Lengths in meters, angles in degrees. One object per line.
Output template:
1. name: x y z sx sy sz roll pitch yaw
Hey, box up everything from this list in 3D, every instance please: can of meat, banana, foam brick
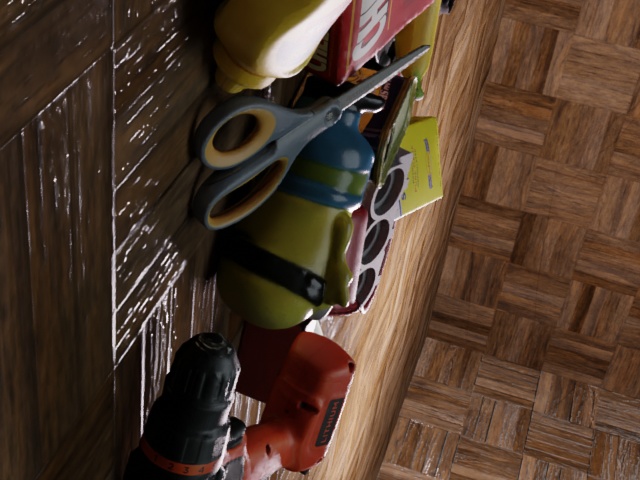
1. can of meat: 0.024 -0.097 0.853 0.057 0.084 0.102 95 14 -46
2. banana: 0.099 -0.226 0.948 0.070 0.037 0.198 36 -60 58
3. foam brick: -0.038 0.094 0.909 0.053 0.051 0.078 -44 149 -73

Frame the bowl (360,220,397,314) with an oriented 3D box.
1. bowl: 0.047 0.000 1.217 0.162 0.055 0.162 16 90 -80

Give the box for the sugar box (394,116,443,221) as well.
1. sugar box: 0.074 -0.071 1.102 0.176 0.048 0.093 -28 114 -60

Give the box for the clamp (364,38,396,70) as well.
1. clamp: 0.045 -0.169 0.997 0.209 0.036 0.165 -57 163 -52

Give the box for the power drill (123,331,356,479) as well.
1. power drill: -0.052 0.123 0.718 0.187 0.057 0.185 -19 135 -53

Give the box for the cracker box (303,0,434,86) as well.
1. cracker box: 0.053 -0.227 0.705 0.213 0.072 0.164 -46 155 -35

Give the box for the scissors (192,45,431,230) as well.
1. scissors: -0.007 -0.087 0.665 0.201 0.016 0.096 -44 148 -13

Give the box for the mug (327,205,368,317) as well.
1. mug: -0.001 0.007 0.848 0.117 0.093 0.081 -8 110 -55

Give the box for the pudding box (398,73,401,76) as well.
1. pudding box: 0.078 -0.181 1.152 0.113 0.039 0.090 44 62 -78

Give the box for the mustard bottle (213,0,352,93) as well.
1. mustard bottle: -0.006 -0.139 0.560 0.192 0.058 0.096 -43 -175 46
